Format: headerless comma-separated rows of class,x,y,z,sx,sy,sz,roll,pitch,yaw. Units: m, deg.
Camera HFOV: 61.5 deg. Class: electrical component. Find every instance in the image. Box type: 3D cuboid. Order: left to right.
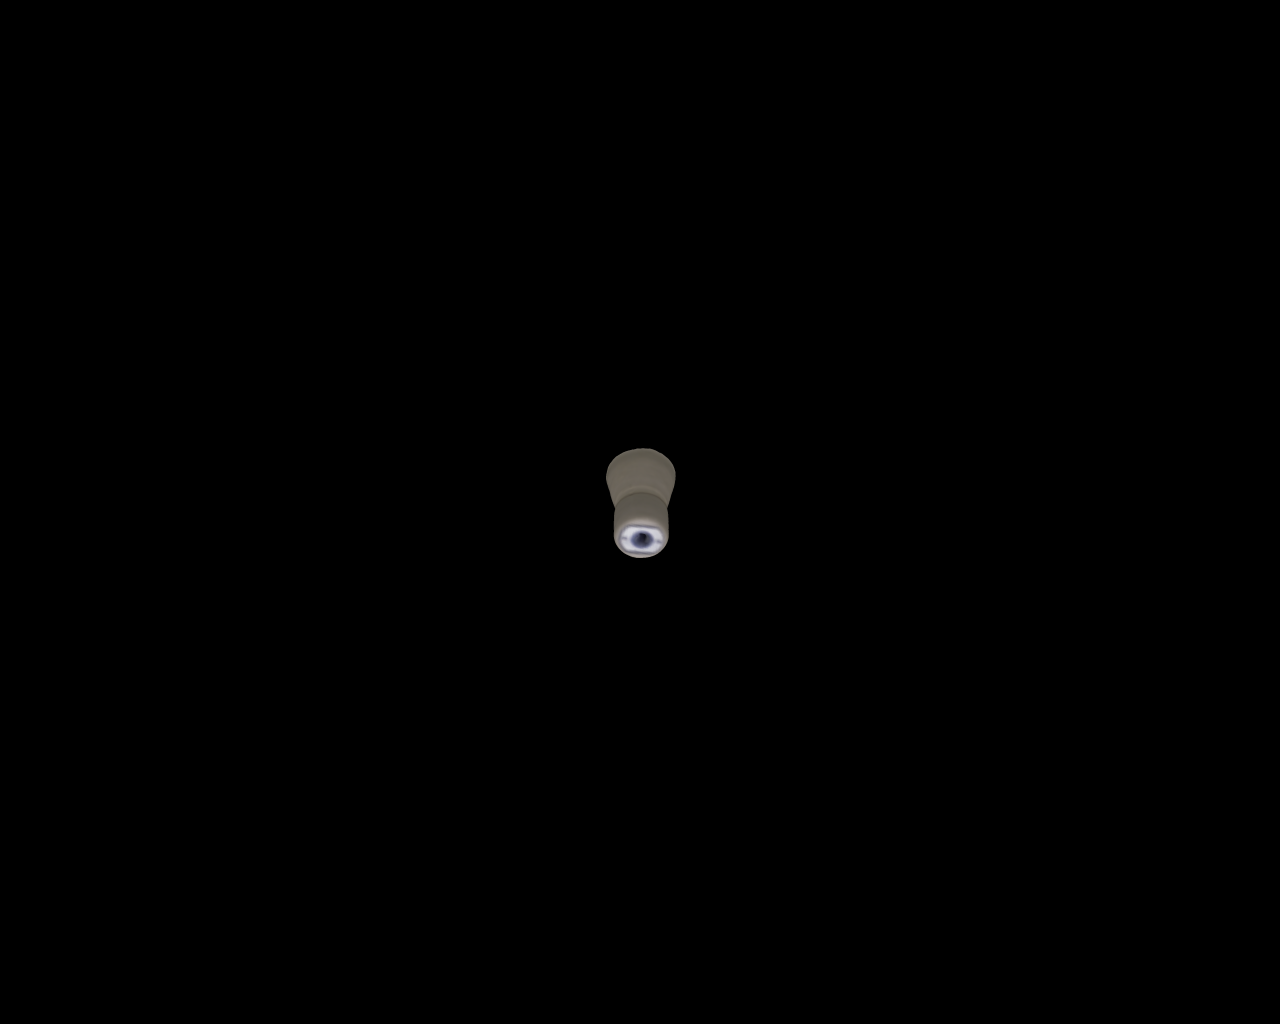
electrical component,0.001,-0.003,0.650,0.044,0.044,0.065,0,40,0
